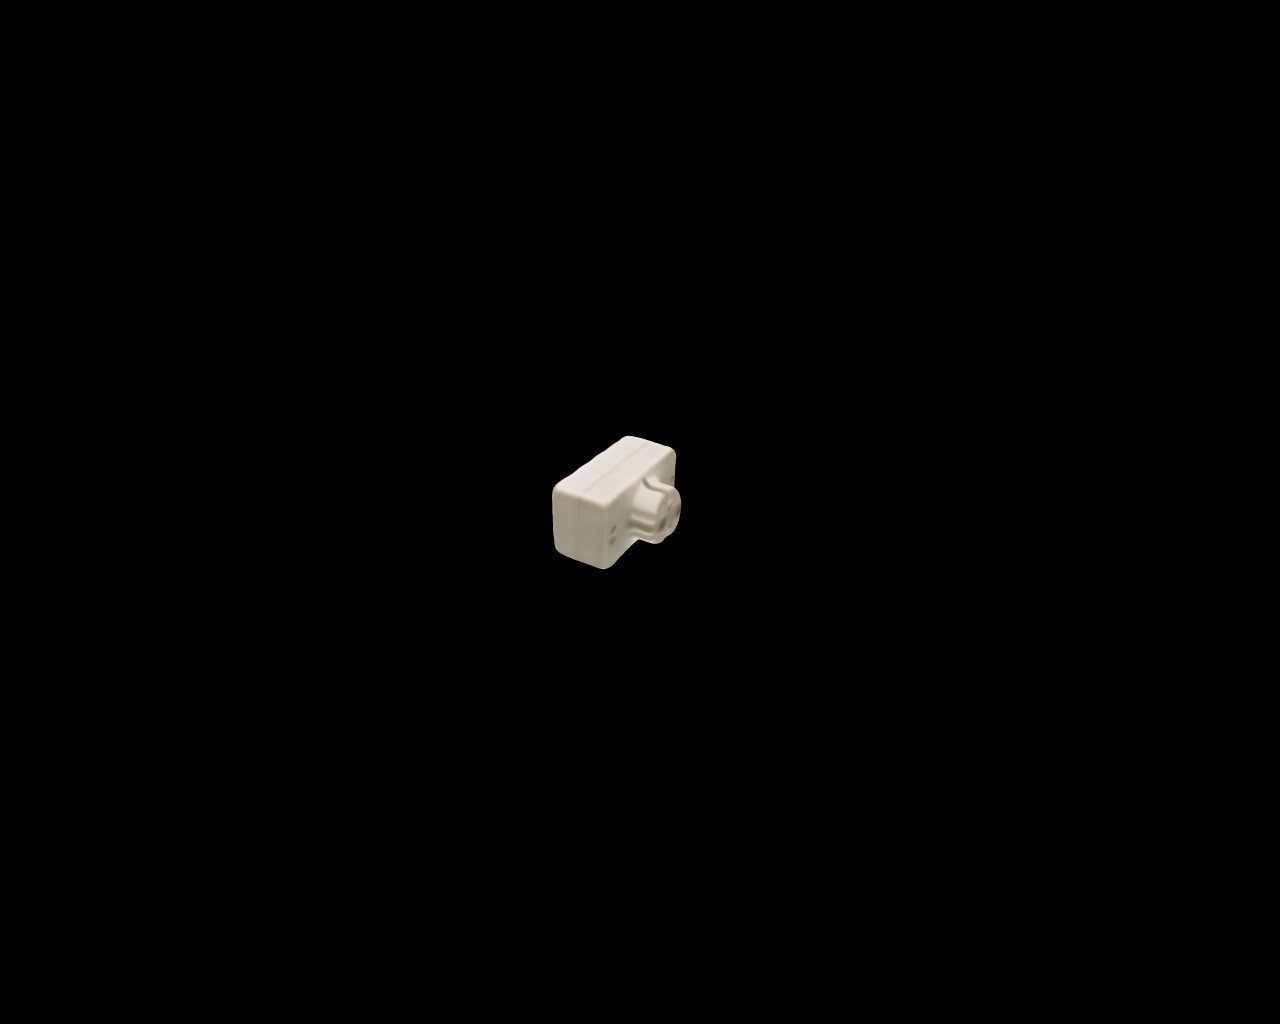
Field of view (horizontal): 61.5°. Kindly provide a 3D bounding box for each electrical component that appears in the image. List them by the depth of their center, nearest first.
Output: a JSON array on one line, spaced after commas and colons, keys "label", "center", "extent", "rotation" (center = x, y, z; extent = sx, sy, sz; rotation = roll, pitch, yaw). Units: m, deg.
[{"label": "electrical component", "center": [0.001, -0.003, 0.650], "extent": [0.076, 0.047, 0.083], "rotation": [18, 36, 27]}]
